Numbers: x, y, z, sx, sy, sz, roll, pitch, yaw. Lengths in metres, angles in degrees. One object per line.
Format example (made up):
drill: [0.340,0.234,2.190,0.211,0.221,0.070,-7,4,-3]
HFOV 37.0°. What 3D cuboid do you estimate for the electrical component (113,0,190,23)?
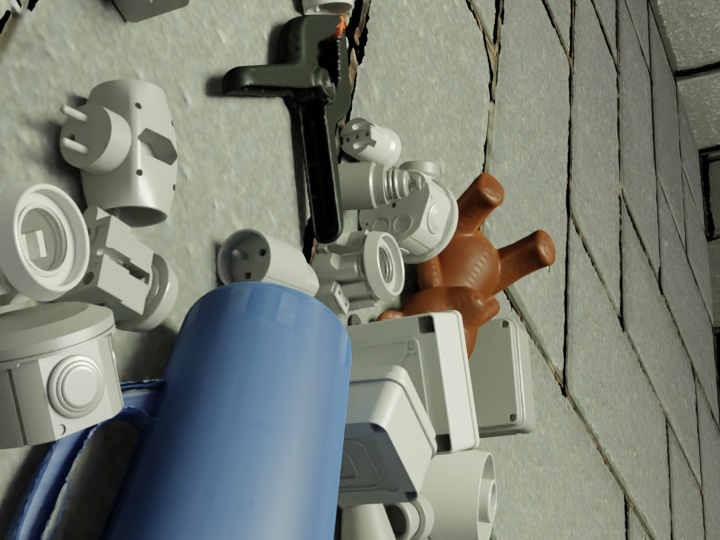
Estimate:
electrical component: [-0.135,-0.243,0.623,0.186,0.105,0.060,59,32,-37]

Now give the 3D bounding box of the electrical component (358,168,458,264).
electrical component: [0.043,-0.050,0.961,0.051,0.080,0.080,28,55,-53]

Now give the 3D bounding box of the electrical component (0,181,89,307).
electrical component: [-0.169,-0.011,0.516,0.078,0.057,0.058,-11,91,-65]

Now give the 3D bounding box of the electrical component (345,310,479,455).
electrical component: [0.029,0.092,0.840,0.056,0.109,0.108,4,77,-62]

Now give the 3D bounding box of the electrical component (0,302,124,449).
electrical component: [-0.152,0.047,0.504,0.080,0.080,0.051,-31,114,-64]

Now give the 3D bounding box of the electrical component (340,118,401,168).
electrical component: [0.008,-0.113,0.961,0.046,0.040,0.040,19,63,-56]

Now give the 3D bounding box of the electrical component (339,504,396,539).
electrical component: [0.002,0.184,0.827,0.044,0.044,0.065,19,58,-62]

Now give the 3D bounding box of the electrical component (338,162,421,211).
electrical component: [0.013,-0.072,0.914,0.040,0.078,0.040,-2,90,-77]

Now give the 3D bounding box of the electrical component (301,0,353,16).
electrical component: [-0.034,-0.261,0.906,0.079,0.043,0.077,55,26,-86]

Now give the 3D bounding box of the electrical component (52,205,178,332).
electrical component: [-0.135,0.005,0.598,0.055,0.048,0.066,38,46,-45]

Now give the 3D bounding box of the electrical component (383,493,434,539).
electrical component: [0.032,0.204,0.876,0.055,0.045,0.045,13,69,-64]

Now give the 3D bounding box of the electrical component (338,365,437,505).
electrical component: [-0.013,0.114,0.736,0.078,0.113,0.057,65,31,-29]

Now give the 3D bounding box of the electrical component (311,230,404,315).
electrical component: [0.000,0.000,0.875,0.058,0.057,0.078,61,30,-34]

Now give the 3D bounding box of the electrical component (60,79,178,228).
electrical component: [-0.143,-0.071,0.612,0.079,0.043,0.077,23,59,-61]

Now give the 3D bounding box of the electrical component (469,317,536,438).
electrical component: [0.130,0.110,1.086,0.057,0.078,0.113,33,51,-61]

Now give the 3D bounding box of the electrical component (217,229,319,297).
electrical component: [-0.061,0.001,0.761,0.081,0.043,0.043,23,60,-61]

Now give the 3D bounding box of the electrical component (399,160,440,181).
electrical component: [0.058,-0.080,1.053,0.040,0.040,0.046,25,64,-61]

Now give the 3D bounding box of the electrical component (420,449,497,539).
electrical component: [0.094,0.214,1.012,0.099,0.064,0.099,2,90,-73]
